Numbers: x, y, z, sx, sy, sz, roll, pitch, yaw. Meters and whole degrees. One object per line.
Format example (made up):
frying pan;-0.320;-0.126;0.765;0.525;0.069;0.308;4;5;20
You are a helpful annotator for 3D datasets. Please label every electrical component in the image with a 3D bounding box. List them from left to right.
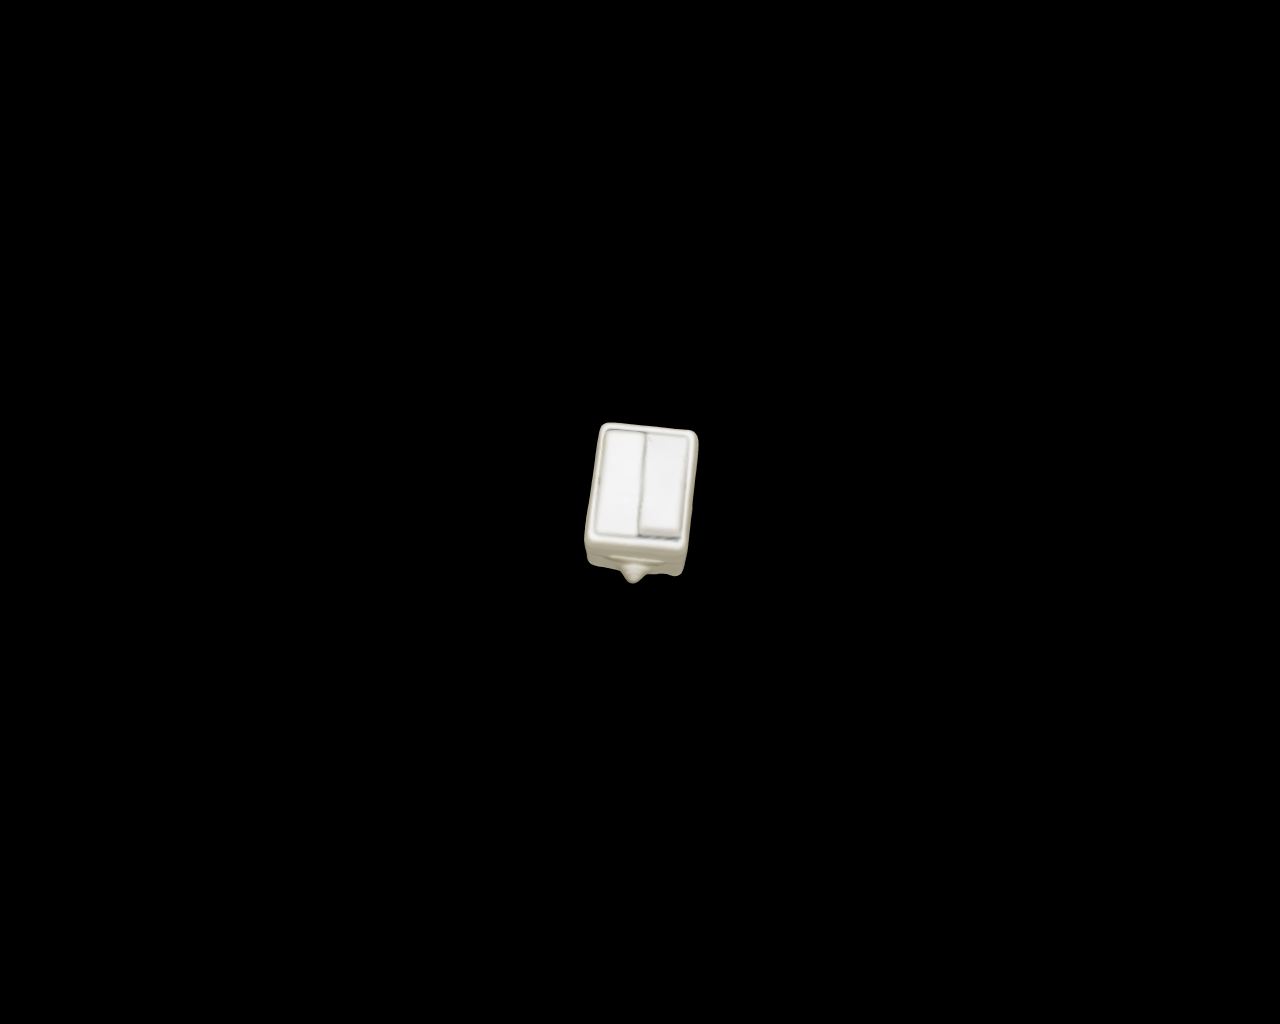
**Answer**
electrical component;0.001;-0.003;0.650;0.062;0.096;0.061;7;-19;2
